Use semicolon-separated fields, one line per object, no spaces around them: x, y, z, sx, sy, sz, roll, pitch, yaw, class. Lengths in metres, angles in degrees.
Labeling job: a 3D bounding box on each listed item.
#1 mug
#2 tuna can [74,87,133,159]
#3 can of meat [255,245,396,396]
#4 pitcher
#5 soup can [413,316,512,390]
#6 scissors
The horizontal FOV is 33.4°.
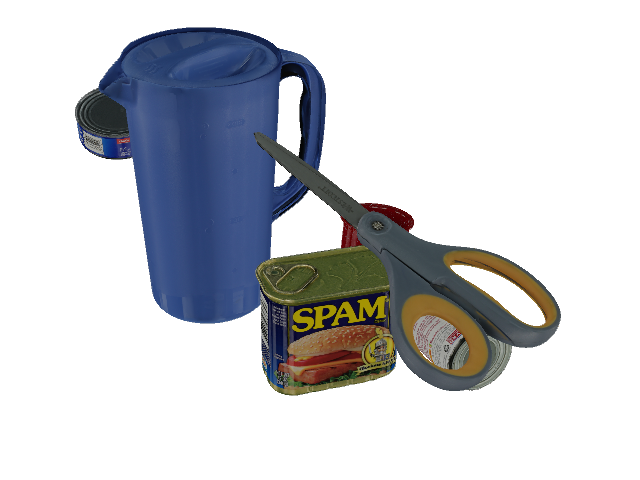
0.077;0.011;1.338;0.117;0.081;0.093;18;27;26;mug
-0.207;-0.122;1.096;0.086;0.034;0.086;1;44;-1;tuna can
0.007;0.057;0.761;0.102;0.084;0.057;-8;31;-15;can of meat
-0.089;-0.054;0.927;0.149;0.243;0.144;15;35;22;pitcher
0.120;0.083;0.980;0.068;0.068;0.102;0;25;-30;soup can
0.027;0.011;0.563;0.202;0.096;0.016;27;-38;15;scissors
